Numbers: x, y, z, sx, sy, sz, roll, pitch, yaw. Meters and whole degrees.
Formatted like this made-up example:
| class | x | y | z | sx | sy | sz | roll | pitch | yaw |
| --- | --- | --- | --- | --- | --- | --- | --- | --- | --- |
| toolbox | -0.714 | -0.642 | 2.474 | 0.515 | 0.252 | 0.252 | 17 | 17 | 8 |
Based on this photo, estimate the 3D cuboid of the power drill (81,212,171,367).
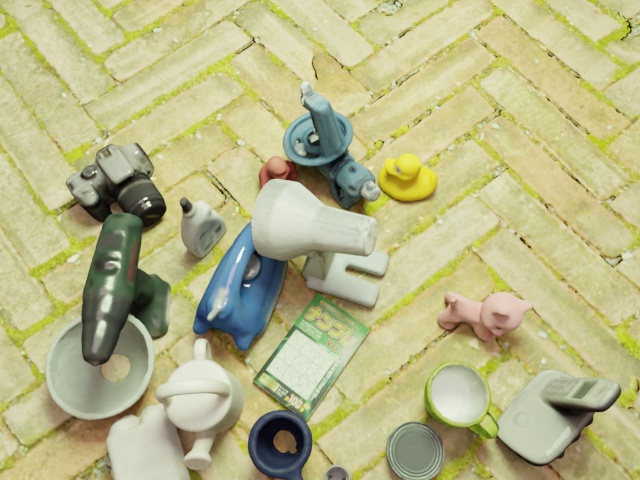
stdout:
| class | x | y | z | sx | sy | sz | roll | pitch | yaw |
| --- | --- | --- | --- | --- | --- | --- | --- | --- | --- |
| power drill | -0.290 | 0.086 | 0.862 | 0.075 | 0.208 | 0.229 | -3 | 70 | 1 |

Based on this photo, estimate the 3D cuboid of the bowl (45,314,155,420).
| class | x | y | z | sx | sy | sz | roll | pitch | yaw |
| --- | --- | --- | --- | --- | --- | --- | --- | --- | --- |
| bowl | -0.331 | 0.196 | 0.894 | 0.167 | 0.075 | 0.167 | 0 | 70 | 1 |

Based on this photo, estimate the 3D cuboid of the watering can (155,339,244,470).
| class | x | y | z | sx | sy | sz | roll | pitch | yaw |
| --- | --- | --- | --- | --- | --- | --- | --- | --- | --- |
| watering can | -0.169 | 0.230 | 0.816 | 0.101 | 0.194 | 0.172 | -25 | 72 | -7 |

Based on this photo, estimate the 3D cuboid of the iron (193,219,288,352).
| class | x | y | z | sx | sy | sz | roll | pitch | yaw |
| --- | --- | --- | --- | --- | --- | --- | --- | --- | --- |
| iron | -0.117 | 0.036 | 0.912 | 0.118 | 0.141 | 0.258 | 18 | 72 | 7 |

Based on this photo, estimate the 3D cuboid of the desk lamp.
| class | x | y | z | sx | sy | sz | roll | pitch | yaw |
| --- | --- | --- | --- | --- | --- | --- | --- | --- | --- |
| desk lamp | 0.008 | 0.003 | 0.883 | 0.203 | 0.213 | 0.118 | 17 | 71 | 7 |

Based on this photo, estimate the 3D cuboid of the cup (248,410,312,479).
| class | x | y | z | sx | sy | sz | roll | pitch | yaw |
| --- | --- | --- | --- | --- | --- | --- | --- | --- | --- |
| cup | -0.049 | 0.310 | 0.838 | 0.092 | 0.095 | 0.117 | -26 | 72 | -8 |

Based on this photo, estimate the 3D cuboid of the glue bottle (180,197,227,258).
| class | x | y | z | sx | sy | sz | roll | pitch | yaw |
| --- | --- | --- | --- | --- | --- | --- | --- | --- | --- |
| glue bottle | -0.197 | -0.030 | 0.920 | 0.037 | 0.173 | 0.078 | 37 | 75 | 13 |

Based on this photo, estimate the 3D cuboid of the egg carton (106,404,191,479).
| class | x | y | z | sx | sy | sz | roll | pitch | yaw |
| --- | --- | --- | --- | --- | --- | --- | --- | --- | --- |
| egg carton | -0.253 | 0.328 | 0.849 | 0.107 | 0.069 | 0.150 | -20 | 71 | -6 |

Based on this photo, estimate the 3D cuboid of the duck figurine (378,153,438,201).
| class | x | y | z | sx | sy | sz | roll | pitch | yaw |
| --- | --- | --- | --- | --- | --- | --- | --- | --- | --- |
| duck figurine | 0.155 | -0.116 | 0.991 | 0.104 | 0.086 | 0.077 | 11 | 71 | 5 |

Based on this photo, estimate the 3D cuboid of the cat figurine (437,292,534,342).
| class | x | y | z | sx | sy | sz | roll | pitch | yaw |
| --- | --- | --- | --- | --- | --- | --- | --- | --- | --- |
| cat figurine | 0.257 | 0.111 | 0.891 | 0.127 | 0.118 | 0.067 | 15 | 71 | 6 |

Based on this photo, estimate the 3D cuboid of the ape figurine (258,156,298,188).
| class | x | y | z | sx | sy | sz | roll | pitch | yaw |
| --- | --- | --- | --- | --- | --- | --- | --- | --- | --- |
| ape figurine | -0.074 | -0.113 | 0.991 | 0.078 | 0.092 | 0.076 | -36 | 73 | -11 |

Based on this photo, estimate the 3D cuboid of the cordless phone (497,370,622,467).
| class | x | y | z | sx | sy | sz | roll | pitch | yaw |
| --- | --- | --- | --- | --- | --- | --- | --- | --- | --- |
| cordless phone | 0.336 | 0.247 | 0.805 | 0.094 | 0.185 | 0.148 | 41 | 76 | 14 |

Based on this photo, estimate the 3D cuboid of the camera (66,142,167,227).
| class | x | y | z | sx | sy | sz | roll | pitch | yaw |
| --- | --- | --- | --- | --- | --- | --- | --- | --- | --- |
| camera | -0.339 | -0.084 | 0.981 | 0.143 | 0.101 | 0.136 | -36 | 73 | -11 |

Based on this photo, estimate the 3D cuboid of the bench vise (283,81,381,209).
| class | x | y | z | sx | sy | sz | roll | pitch | yaw |
| --- | --- | --- | --- | --- | --- | --- | --- | --- | --- |
| bench vise | 0.027 | -0.161 | 0.938 | 0.207 | 0.220 | 0.121 | 29 | 73 | 11 |
